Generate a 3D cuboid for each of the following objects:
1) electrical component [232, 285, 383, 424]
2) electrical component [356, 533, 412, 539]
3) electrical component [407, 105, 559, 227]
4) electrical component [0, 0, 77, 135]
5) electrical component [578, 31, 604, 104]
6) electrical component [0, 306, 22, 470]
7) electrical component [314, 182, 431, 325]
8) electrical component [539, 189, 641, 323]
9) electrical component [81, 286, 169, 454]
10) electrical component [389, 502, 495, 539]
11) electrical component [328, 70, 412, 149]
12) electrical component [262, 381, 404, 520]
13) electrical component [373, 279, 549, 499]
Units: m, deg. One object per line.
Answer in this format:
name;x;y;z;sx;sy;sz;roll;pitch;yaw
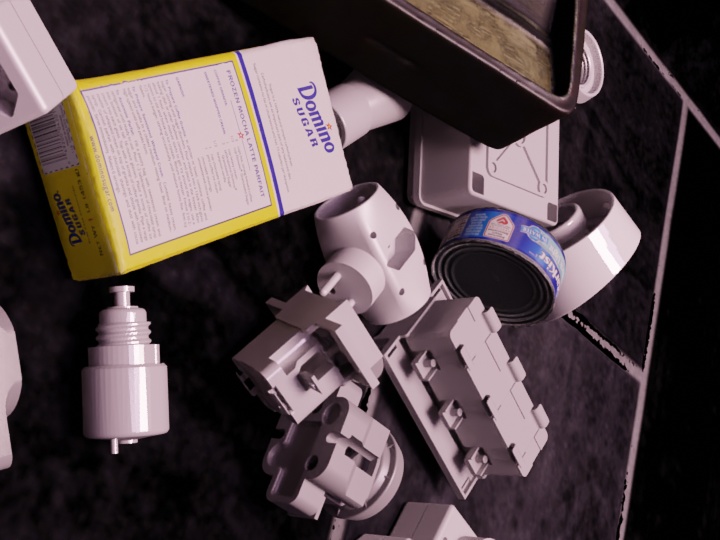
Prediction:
electrical component;-0.031;0.047;0.585;0.064;0.081;0.042;-40;116;-19
electrical component;0.017;0.189;0.612;0.066;0.077;0.047;-27;105;-47
electrical component;0.088;-0.088;0.745;0.109;0.056;0.108;15;74;-46
electrical component;-0.161;-0.088;0.466;0.076;0.066;0.047;-77;144;-64
electrical component;0.148;-0.152;0.820;0.058;0.057;0.078;36;59;-39
electrical component;-0.177;0.040;0.436;0.056;0.050;0.089;-10;92;-48
electrical component;0.000;0.000;0.642;0.079;0.043;0.077;-50;121;-45
electrical component;0.155;-0.012;0.782;0.064;0.099;0.099;56;48;-19
electrical component;-0.113;0.047;0.514;0.040;0.040;0.078;2;83;-48
electrical component;0.064;0.183;0.665;0.065;0.077;0.047;55;49;-28
electrical component;-0.004;-0.099;0.656;0.065;0.044;0.044;-38;113;-39
electrical component;-0.013;0.106;0.605;0.057;0.058;0.078;41;60;-35
electrical component;0.069;0.077;0.696;0.078;0.063;0.121;-49;120;-40
